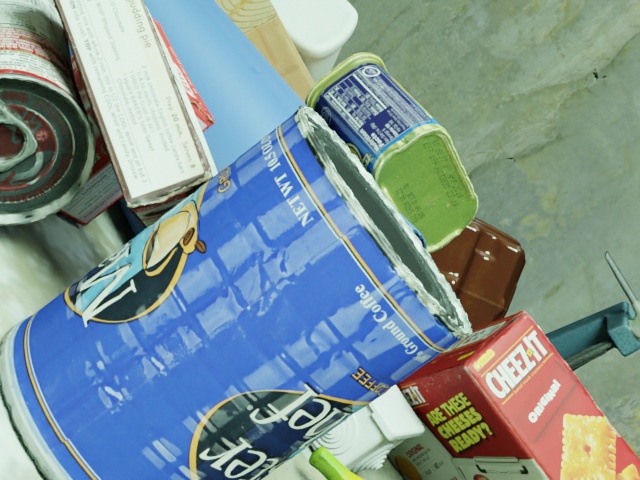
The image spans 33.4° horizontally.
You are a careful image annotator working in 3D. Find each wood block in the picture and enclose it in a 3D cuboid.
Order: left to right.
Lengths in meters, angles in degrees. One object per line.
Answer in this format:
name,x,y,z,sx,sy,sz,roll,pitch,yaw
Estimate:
wood block,-0.045,-0.113,0.910,0.206,0.091,0.090,59,3,-44

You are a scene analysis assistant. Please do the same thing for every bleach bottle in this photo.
bleach bottle,-0.036,-0.163,1.050,0.102,0.068,0.251,40,-23,8

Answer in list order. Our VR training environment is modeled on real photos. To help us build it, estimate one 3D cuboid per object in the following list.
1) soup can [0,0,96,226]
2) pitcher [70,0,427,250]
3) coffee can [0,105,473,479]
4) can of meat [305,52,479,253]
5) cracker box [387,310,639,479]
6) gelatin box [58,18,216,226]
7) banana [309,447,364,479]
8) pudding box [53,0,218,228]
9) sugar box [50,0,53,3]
soup can,-0.135,-0.062,0.453,0.068,0.068,0.102,46,12,-39
pitcher,-0.052,-0.043,0.611,0.243,0.145,0.149,55,-13,28
coffee can,-0.030,0.033,0.394,0.103,0.140,0.103,51,10,-12
can of meat,0.046,-0.051,0.650,0.084,0.057,0.102,53,-1,42
cracker box,0.138,0.163,0.716,0.213,0.072,0.164,53,-30,-1
gelatin box,-0.106,-0.063,0.533,0.030,0.089,0.073,36,20,-56
banana,0.043,0.190,0.522,0.069,0.037,0.198,25,24,-35
pudding box,-0.077,-0.061,0.450,0.090,0.039,0.113,92,-26,-81
sugar box,-0.205,-0.186,0.636,0.093,0.048,0.176,54,6,26
